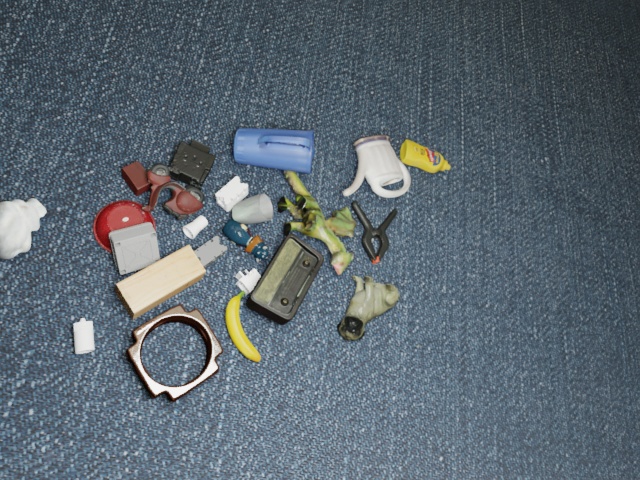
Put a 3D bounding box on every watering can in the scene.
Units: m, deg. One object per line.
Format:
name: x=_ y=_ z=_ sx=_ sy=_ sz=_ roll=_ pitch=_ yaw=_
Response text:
watering can: x=0.175 y=-0.242 z=1.706 sx=0.349 sy=0.102 sz=0.227 roll=-8 pitch=72 yaw=-43

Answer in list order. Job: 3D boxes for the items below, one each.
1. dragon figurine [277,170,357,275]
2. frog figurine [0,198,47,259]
dragon figurine: x=0.005 y=-0.081 z=1.606 sx=0.242 sy=0.120 sz=0.419 roll=14 pitch=49 yaw=-36
frog figurine: x=-0.745 y=-0.032 z=1.263 sx=0.161 sy=0.123 sz=0.135 roll=-27 pitch=114 yaw=-37
